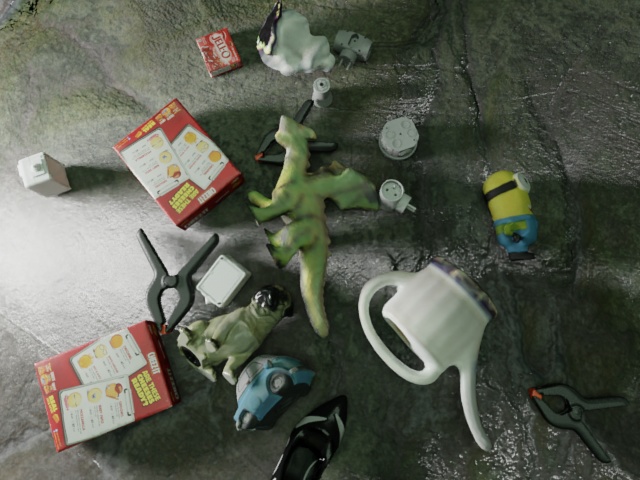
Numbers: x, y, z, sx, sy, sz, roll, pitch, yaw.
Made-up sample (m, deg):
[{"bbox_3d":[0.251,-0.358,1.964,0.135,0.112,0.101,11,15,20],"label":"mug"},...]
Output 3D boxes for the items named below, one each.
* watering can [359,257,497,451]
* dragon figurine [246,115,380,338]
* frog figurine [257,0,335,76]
[{"bbox_3d":[0.232,0.179,0.935,0.225,0.103,0.350,-43,77,-8],"label":"watering can"},{"bbox_3d":[0.003,-0.050,0.987,0.243,0.121,0.412,-28,83,-5],"label":"dragon figurine"},{"bbox_3d":[-0.047,-0.412,1.096,0.159,0.121,0.140,16,66,-32],"label":"frog figurine"}]
